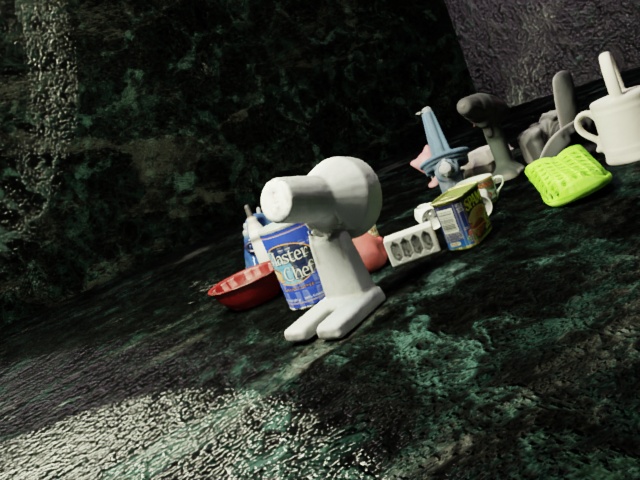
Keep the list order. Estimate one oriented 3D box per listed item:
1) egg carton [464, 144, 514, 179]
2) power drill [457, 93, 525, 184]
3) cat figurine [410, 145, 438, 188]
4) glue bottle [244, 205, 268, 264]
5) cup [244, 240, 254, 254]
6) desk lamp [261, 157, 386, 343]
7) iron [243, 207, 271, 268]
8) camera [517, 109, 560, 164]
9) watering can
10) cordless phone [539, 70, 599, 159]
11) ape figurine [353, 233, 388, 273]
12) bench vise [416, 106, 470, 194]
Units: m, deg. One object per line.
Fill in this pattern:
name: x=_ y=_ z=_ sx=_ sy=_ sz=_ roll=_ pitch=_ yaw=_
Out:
egg carton: x=0.419 y=-0.198 z=1.454 sx=0.151 sy=0.069 sz=0.107 roll=-29 pitch=11 yaw=-37
power drill: x=0.392 y=-0.239 z=1.307 sx=0.075 sy=0.208 sz=0.230 roll=-16 pitch=11 yaw=36
cat figurine: x=0.326 y=-0.214 z=1.618 sx=0.127 sy=0.118 sz=0.067 roll=-14 pitch=12 yaw=42
glue bottle: x=-0.124 y=0.006 z=1.217 sx=0.037 sy=0.173 sz=0.078 roll=-21 pitch=9 yaw=6
cup: x=-0.107 y=0.027 z=1.307 sx=0.117 sy=0.095 sz=0.092 roll=-21 pitch=9 yaw=9
desk lamp: x=0.011 y=0.000 z=0.788 sx=0.117 sy=0.213 sz=0.204 roll=-15 pitch=11 yaw=38
iron: x=-0.150 y=0.000 z=1.419 sx=0.118 sy=0.141 sz=0.258 roll=-21 pitch=9 yaw=9
camera: x=0.551 y=-0.248 z=1.328 sx=0.143 sy=0.101 sz=0.136 roll=-23 pitch=9 yaw=-6
watering can: x=0.540 y=-0.242 z=1.008 sx=0.172 sy=0.194 sz=0.101 roll=-20 pitch=9 yaw=15
cordless phone: x=0.493 y=-0.245 z=1.174 sx=0.148 sy=0.185 sz=0.094 roll=-29 pitch=11 yaw=-36
ape figurine: x=0.072 y=0.009 z=0.985 sx=0.077 sy=0.092 sz=0.076 roll=-20 pitch=9 yaw=11
bench vise: x=0.286 y=-0.199 z=1.291 sx=0.121 sy=0.220 sz=0.207 roll=-22 pitch=9 yaw=-2
